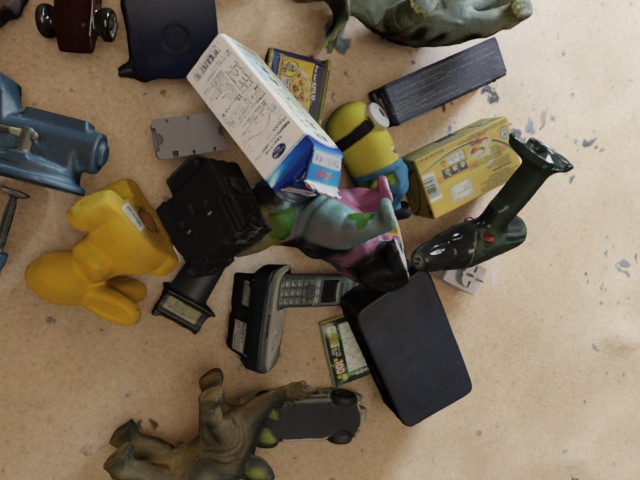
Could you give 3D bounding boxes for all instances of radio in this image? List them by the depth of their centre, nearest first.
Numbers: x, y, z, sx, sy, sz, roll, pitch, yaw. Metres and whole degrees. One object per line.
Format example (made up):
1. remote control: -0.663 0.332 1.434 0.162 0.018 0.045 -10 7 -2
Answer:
1. radio: 0.131 0.156 0.809 0.131 0.073 0.229 -29 109 -12

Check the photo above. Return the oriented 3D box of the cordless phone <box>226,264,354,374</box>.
1. cordless phone: -0.032 0.107 0.770 0.184 0.089 0.146 3 97 -37

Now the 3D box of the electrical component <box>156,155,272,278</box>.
1. electrical component: -0.140 -0.036 0.674 0.115 0.058 0.134 -38 72 24

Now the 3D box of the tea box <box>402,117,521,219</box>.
1. tea box: 0.212 -0.111 0.817 0.170 0.068 0.098 -25 105 -15

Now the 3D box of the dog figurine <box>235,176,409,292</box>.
1. dog figurine: -0.001 -0.002 0.718 0.219 0.108 0.191 -10 123 12

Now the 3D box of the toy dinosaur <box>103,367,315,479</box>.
1. toy dinosaur: -0.194 0.326 0.712 0.471 0.105 0.198 -34 102 7

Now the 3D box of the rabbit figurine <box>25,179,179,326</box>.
1. rabbit figurine: -0.274 0.027 0.671 0.173 0.122 0.162 -30 116 2

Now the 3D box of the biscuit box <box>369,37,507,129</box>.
1. biscuit box: 0.176 -0.229 0.790 0.203 0.059 0.062 -26 102 -14

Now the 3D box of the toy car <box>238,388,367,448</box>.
1. toy car: -0.025 0.262 0.800 0.202 0.056 0.073 5 91 -20

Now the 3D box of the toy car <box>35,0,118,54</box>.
1. toy car: -0.284 -0.322 0.633 0.089 0.053 0.202 2 98 -4

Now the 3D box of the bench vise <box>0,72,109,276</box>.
1. bench vise: -0.369 -0.071 0.607 0.223 0.129 0.240 14 87 -19

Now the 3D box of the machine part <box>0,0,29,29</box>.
1. machine part: -0.419 -0.300 0.592 0.179 0.056 0.179 -2 97 -18

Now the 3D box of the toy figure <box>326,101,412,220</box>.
1. toy figure: 0.073 -0.110 0.766 0.089 0.082 0.180 -26 107 -16

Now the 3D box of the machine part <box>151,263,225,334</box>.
1. machine part: -0.165 0.056 0.735 0.084 0.039 0.139 29 90 -11

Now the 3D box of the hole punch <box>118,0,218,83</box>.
1. hole punch: -0.182 -0.257 0.660 0.142 0.092 0.115 -13 105 -19

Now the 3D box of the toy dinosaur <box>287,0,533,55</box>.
1. toy dinosaur: 0.144 -0.317 0.731 0.405 0.192 0.131 -4 92 -34

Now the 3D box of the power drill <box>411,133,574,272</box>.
1. power drill: 0.247 -0.042 0.755 0.232 0.086 0.207 -5 129 -43
